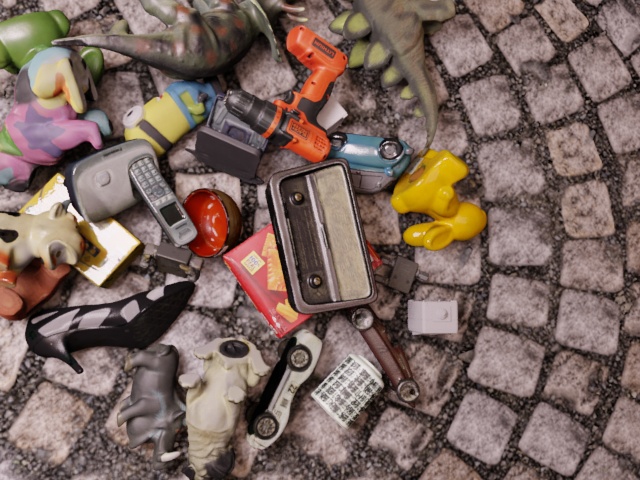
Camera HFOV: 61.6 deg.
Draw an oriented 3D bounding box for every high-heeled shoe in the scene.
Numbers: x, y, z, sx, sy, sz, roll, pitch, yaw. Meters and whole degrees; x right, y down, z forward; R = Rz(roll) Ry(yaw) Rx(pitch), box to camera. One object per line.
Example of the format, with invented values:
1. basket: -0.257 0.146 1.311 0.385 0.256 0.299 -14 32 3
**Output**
1. high-heeled shoe: -0.334 0.112 0.860 0.249 0.086 0.145 -35 56 -30

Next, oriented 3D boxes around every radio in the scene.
1. radio: -0.002 -0.003 0.833 0.131 0.073 0.229 -11 83 -11

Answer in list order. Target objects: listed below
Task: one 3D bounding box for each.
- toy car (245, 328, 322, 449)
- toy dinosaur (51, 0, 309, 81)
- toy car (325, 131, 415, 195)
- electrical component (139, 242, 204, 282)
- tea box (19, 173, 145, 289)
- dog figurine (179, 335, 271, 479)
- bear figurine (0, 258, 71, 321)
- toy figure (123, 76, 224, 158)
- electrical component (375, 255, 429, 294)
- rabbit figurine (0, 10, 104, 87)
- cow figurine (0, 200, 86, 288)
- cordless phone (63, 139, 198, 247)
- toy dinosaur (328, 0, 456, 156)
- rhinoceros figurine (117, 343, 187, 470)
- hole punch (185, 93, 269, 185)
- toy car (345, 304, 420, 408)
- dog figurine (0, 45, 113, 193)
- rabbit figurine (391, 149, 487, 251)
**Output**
1. toy car: -0.061 0.239 0.867 0.056 0.073 0.201 29 80 -18
2. toy dinosaur: -0.185 -0.320 0.846 0.192 0.131 0.405 41 59 7
3. toy car: 0.077 -0.130 0.920 0.162 0.109 0.102 6 100 0
4. electrical component: -0.239 0.037 0.858 0.102 0.078 0.045 21 57 -10
5. tea box: -0.375 -0.012 0.852 0.169 0.068 0.098 42 78 -1
6. dog figurine: -0.155 0.267 0.854 0.121 0.172 0.190 20 118 18
7. bear figurine: -0.489 0.024 0.805 0.196 0.132 0.120 50 53 -5
8. toy figure: -0.240 -0.207 0.890 0.180 0.082 0.089 -33 88 -13
9. electrical component: 0.143 0.064 0.946 0.094 0.021 0.063 21 81 -6
10. rabbit figurine: -0.428 -0.267 0.868 0.159 0.121 0.170 -27 106 -17
11. cow figurine: -0.424 -0.005 0.744 0.195 0.085 0.127 13 55 -5
12. cordless phone: -0.284 -0.051 0.817 0.184 0.089 0.146 55 46 -4
13. toy dinosaur: 0.130 -0.380 0.958 0.199 0.105 0.471 -26 79 -3
14. rhinoceros figurine: -0.258 0.259 0.842 0.112 0.073 0.190 0 82 -19
15. hole punch: -0.141 -0.165 0.885 0.142 0.115 0.092 21 65 -10
16. toy car: 0.107 0.183 0.892 0.053 0.089 0.202 -33 88 -7
17. dog figurine: -0.435 -0.171 0.789 0.219 0.109 0.191 -17 123 -5
18. rabbit figurine: 0.216 -0.054 0.929 0.173 0.122 0.162 37 82 -22
